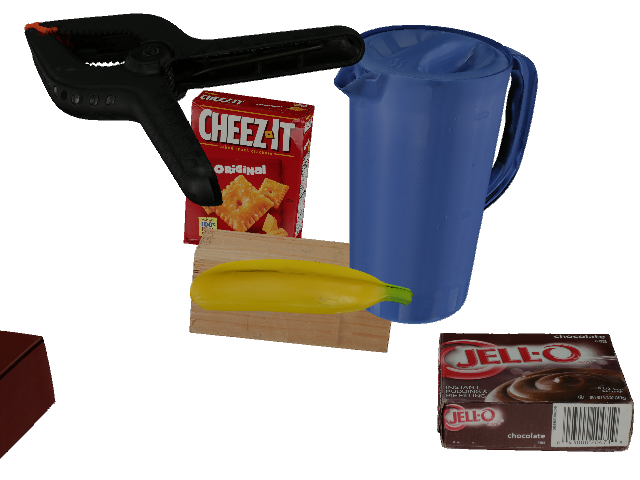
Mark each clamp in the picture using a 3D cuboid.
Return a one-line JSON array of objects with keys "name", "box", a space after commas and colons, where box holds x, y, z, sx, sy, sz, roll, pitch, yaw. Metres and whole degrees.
[{"name": "clamp", "box": [-0.088, -0.103, 0.644, 0.210, 0.036, 0.164, 24, 50, 31]}]

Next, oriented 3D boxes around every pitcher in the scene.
[{"name": "pitcher", "box": [0.094, -0.056, 0.920, 0.149, 0.243, 0.144, 11, 31, 15]}]

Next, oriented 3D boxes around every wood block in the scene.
[{"name": "wood block", "box": [-0.028, 0.052, 1.125, 0.206, 0.091, 0.090, 6, 19, 0]}]

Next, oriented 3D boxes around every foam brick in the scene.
[{"name": "foam brick", "box": [-0.215, 0.099, 0.680, 0.053, 0.051, 0.078, 6, 29, 22]}]

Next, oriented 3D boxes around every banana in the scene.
[{"name": "banana", "box": [-0.034, 0.038, 0.788, 0.198, 0.037, 0.069, 1, -23, 34]}]

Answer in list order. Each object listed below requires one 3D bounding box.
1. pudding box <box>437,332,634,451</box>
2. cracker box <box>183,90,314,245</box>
[{"name": "pudding box", "box": [0.129, 0.092, 0.662, 0.113, 0.039, 0.090, 2, 23, 5]}, {"name": "cracker box", "box": [-0.103, -0.091, 1.505, 0.164, 0.214, 0.072, 9, 21, 6]}]
